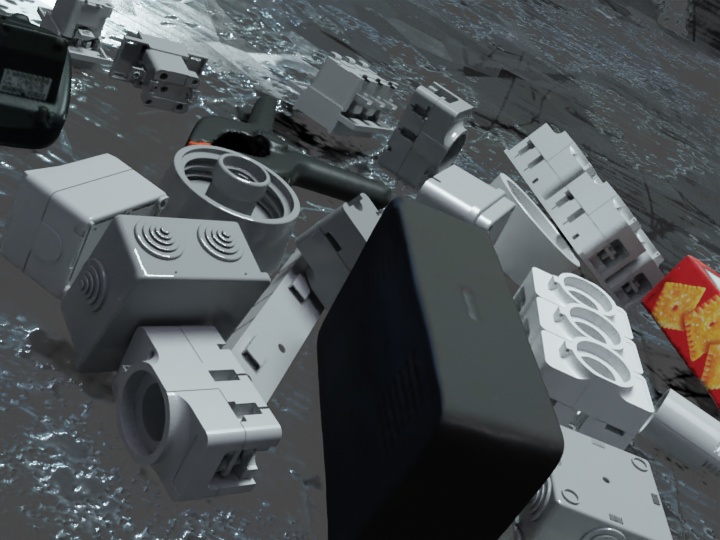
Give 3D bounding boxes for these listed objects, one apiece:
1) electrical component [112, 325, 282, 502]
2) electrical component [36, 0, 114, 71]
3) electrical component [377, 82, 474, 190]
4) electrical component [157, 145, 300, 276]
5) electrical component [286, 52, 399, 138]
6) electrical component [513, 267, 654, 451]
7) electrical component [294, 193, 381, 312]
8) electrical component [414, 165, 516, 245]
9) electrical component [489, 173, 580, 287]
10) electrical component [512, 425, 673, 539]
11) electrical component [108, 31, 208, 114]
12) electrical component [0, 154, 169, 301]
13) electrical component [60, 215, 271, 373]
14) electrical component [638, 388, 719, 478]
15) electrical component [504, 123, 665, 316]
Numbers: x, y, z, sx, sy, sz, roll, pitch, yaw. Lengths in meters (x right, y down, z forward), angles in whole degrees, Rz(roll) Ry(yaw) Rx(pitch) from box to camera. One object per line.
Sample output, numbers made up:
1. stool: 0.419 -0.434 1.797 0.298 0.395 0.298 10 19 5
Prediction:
1. electrical component: -0.094 0.076 0.582 0.056 0.050 0.089 2 37 -42
2. electrical component: -0.244 -0.213 0.924 0.042 0.063 0.081 4 36 -38
3. electrical component: 0.067 -0.128 1.047 0.056 0.089 0.050 36 28 13
4. electrical component: -0.096 -0.049 0.786 0.108 0.060 0.108 23 27 -13
5. electrical component: -0.010 -0.168 1.043 0.079 0.063 0.121 36 15 13
6. electrical component: 0.167 0.067 0.836 0.089 0.061 0.150 25 27 -8
7. electrical component: 0.000 0.000 0.774 0.089 0.056 0.050 55 25 -1
8. electrical component: 0.063 -0.014 0.820 0.057 0.113 0.078 32 27 13
9. electrical component: 0.138 -0.026 0.960 0.108 0.060 0.108 45 15 -16
10. electrical component: 0.146 0.150 0.687 0.100 0.048 0.099 23 28 -11
11. electrical component: -0.173 -0.171 0.945 0.081 0.042 0.063 7 38 -36
12. electrical component: -0.172 -0.033 0.681 0.061 0.061 0.096 35 27 13
13. electrical component: -0.114 0.013 0.619 0.100 0.099 0.048 2 50 -42
14. electrical component: 0.263 0.133 0.834 0.081 0.043 0.043 35 27 11
15. electrical component: 0.225 -0.056 1.059 0.105 0.060 0.186 45 13 -38
